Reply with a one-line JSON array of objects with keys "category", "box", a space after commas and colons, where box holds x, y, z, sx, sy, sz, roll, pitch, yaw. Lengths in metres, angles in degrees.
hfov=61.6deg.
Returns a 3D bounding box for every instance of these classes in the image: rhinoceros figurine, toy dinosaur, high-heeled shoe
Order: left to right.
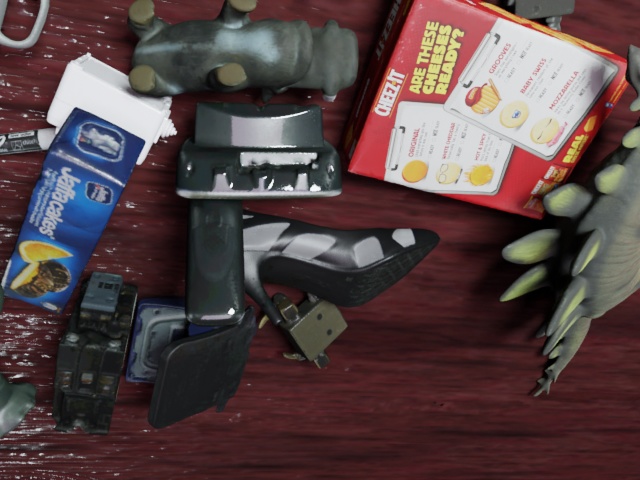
[{"category": "rhinoceros figurine", "box": [-0.064, -0.146, 0.441, 0.190, 0.112, 0.073, -1, 88, 4]}, {"category": "high-heeled shoe", "box": [-0.001, -0.002, 0.561, 0.249, 0.145, 0.086, -20, 150, -31]}, {"category": "toy dinosaur", "box": [0.287, 0.022, 0.562, 0.198, 0.105, 0.470, -29, 134, -9]}]

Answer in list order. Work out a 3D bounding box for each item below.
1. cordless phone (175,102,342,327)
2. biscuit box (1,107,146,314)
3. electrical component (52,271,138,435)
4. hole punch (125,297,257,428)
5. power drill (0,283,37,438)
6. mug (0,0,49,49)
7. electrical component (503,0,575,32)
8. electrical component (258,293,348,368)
[{"category": "cordless phone", "box": [-0.050, -0.020, 0.459, 0.147, 0.184, 0.088, 0, 158, -9]}, {"category": "biscuit box", "box": [-0.216, -0.016, 0.461, 0.059, 0.063, 0.202, 26, 132, -20]}, {"category": "electrical component", "box": [-0.218, 0.102, 0.527, 0.058, 0.115, 0.134, 10, 113, -19]}, {"category": "hole punch", "box": [-0.142, 0.121, 0.576, 0.116, 0.092, 0.142, -5, 119, -45]}, {"category": "power drill", "box": [-0.380, 0.098, 0.510, 0.232, 0.086, 0.207, -4, 117, 17]}, {"category": "mug", "box": [-0.258, -0.199, 0.396, 0.109, 0.081, 0.107, 23, 101, -14]}, {"category": "electrical component", "box": [0.201, -0.226, 0.493, 0.063, 0.021, 0.093, -8, 117, -5]}, {"category": "electrical component", "box": [-0.018, 0.094, 0.601, 0.078, 0.045, 0.102, -47, 120, -18]}]
